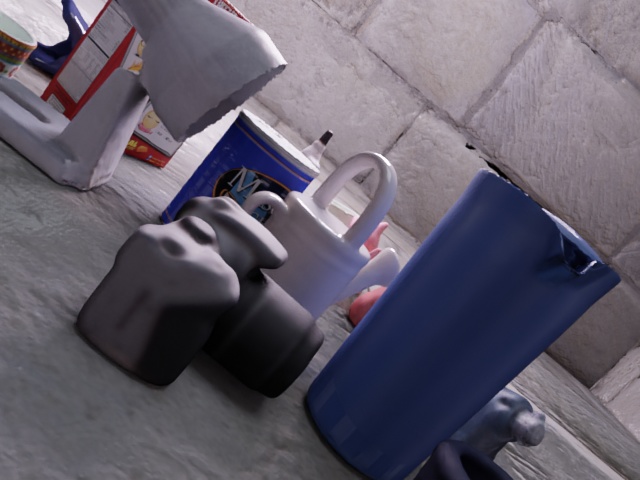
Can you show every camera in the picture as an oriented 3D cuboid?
[{"bbox_3d":[-0.061,0.043,0.394,0.137,0.100,0.143,40,10,-1],"label":"camera"}]

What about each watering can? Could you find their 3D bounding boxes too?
[{"bbox_3d":[0.004,0.001,0.550,0.100,0.194,0.173,47,12,33],"label":"watering can"}]

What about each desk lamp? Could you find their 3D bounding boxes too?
[{"bbox_3d":[-0.165,-0.146,0.501,0.203,0.213,0.118,39,10,-8],"label":"desk lamp"}]

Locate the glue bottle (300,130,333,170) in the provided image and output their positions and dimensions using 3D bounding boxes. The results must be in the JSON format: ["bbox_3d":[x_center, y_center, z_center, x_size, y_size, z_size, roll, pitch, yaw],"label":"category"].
[{"bbox_3d":[-0.034,-0.129,1.036,0.037,0.173,0.078,31,13,-43],"label":"glue bottle"}]

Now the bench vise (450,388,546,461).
[{"bbox_3d":[0.200,0.130,0.643,0.122,0.219,0.206,30,14,-47],"label":"bench vise"}]

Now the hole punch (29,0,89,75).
[{"bbox_3d":[-0.317,-0.253,0.757,0.101,0.091,0.108,33,12,-37],"label":"hole punch"}]

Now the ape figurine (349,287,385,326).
[{"bbox_3d":[0.090,0.091,0.775,0.076,0.092,0.078,41,10,4],"label":"ape figurine"}]

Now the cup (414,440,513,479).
[{"bbox_3d":[0.074,0.181,0.314,0.092,0.095,0.118,40,10,-3],"label":"cup"}]

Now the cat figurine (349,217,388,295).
[{"bbox_3d":[0.071,0.013,0.969,0.067,0.117,0.127,37,10,-20],"label":"cat figurine"}]
